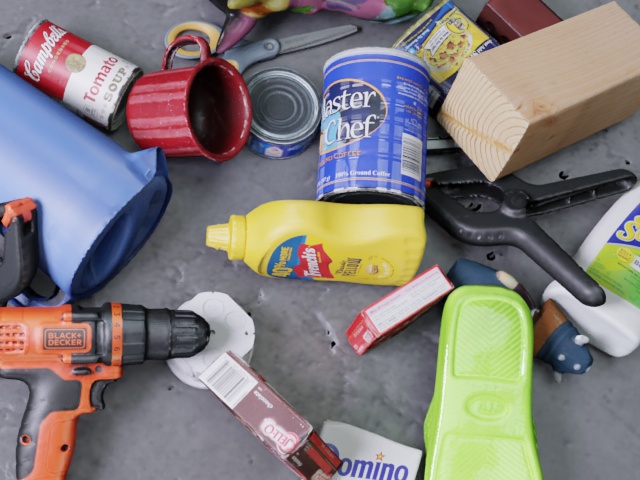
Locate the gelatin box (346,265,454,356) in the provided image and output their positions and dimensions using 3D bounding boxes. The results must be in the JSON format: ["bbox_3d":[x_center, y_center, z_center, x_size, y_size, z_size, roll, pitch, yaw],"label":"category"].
[{"bbox_3d":[0.071,0.065,0.967,0.089,0.073,0.030,-31,79,-19],"label":"gelatin box"}]

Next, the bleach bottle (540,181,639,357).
[{"bbox_3d":[0.319,-0.011,1.048,0.102,0.068,0.250,34,65,7],"label":"bleach bottle"}]

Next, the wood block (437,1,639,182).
[{"bbox_3d":[0.229,-0.147,1.038,0.205,0.090,0.091,-25,66,-30],"label":"wood block"}]

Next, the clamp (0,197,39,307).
[{"bbox_3d":[-0.275,0.037,0.885,0.120,0.172,0.039,47,34,-3],"label":"clamp"}]

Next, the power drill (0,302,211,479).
[{"bbox_3d":[-0.182,0.144,0.870,0.184,0.057,0.187,1,90,-12],"label":"power drill"}]

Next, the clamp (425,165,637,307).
[{"bbox_3d":[0.193,-0.031,1.015,0.210,0.036,0.164,20,53,19],"label":"clamp"}]

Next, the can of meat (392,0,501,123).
[{"bbox_3d":[0.126,-0.183,1.077,0.084,0.057,0.102,44,69,8],"label":"can of meat"}]

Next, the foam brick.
[{"bbox_3d":[0.208,-0.220,1.107,0.051,0.053,0.078,-41,81,-21],"label":"foam brick"}]

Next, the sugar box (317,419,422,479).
[{"bbox_3d":[0.019,0.250,0.906,0.093,0.048,0.176,19,69,-3],"label":"sugar box"}]

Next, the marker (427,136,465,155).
[{"bbox_3d":[0.137,-0.096,1.067,0.121,0.020,0.020,-4,71,-12],"label":"marker"}]

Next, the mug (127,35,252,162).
[{"bbox_3d":[-0.122,-0.129,0.978,0.093,0.082,0.117,-6,95,-54],"label":"mug"}]

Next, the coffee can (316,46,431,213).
[{"bbox_3d":[0.050,-0.096,1.001,0.102,0.103,0.140,6,74,-8],"label":"coffee can"}]

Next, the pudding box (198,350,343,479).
[{"bbox_3d":[-0.040,0.150,0.884,0.039,0.090,0.114,-44,56,-10],"label":"pudding box"}]

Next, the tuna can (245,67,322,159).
[{"bbox_3d":[-0.041,-0.124,1.036,0.086,0.034,0.086,3,70,-9],"label":"tuna can"}]

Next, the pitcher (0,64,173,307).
[{"bbox_3d":[-0.265,-0.060,0.931,0.243,0.145,0.149,37,56,8],"label":"pitcher"}]

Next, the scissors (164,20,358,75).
[{"bbox_3d":[-0.068,-0.204,1.070,0.201,0.016,0.096,-32,79,-19],"label":"scissors"}]

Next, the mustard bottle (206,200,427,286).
[{"bbox_3d":[-0.006,0.002,0.963,0.191,0.096,0.058,4,60,-9],"label":"mustard bottle"}]

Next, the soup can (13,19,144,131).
[{"bbox_3d":[-0.225,-0.153,0.996,0.102,0.069,0.068,27,68,-1],"label":"soup can"}]
